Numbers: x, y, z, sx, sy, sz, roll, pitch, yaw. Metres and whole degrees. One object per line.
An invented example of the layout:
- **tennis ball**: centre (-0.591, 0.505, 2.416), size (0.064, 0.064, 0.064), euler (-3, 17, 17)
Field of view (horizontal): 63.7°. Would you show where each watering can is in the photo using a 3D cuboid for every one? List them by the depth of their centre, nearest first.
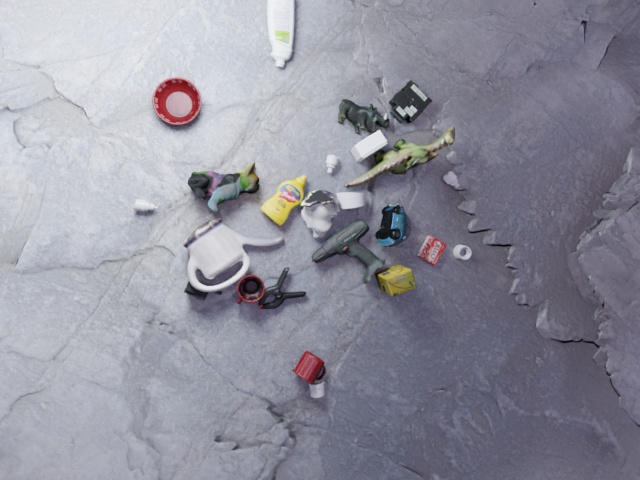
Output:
- **watering can**: centre (-0.311, 0.023, 1.753), size (0.351, 0.103, 0.224), euler (-36, 91, -22)

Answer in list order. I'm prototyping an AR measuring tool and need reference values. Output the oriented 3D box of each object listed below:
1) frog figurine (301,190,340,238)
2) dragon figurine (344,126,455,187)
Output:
- **frog figurine**: centre (0.005, -0.091, 1.803), size (0.137, 0.125, 0.156), euler (-17, 129, -4)
- **dragon figurine**: centre (0.287, -0.272, 1.762), size (0.412, 0.243, 0.121), euler (-31, 100, -8)
